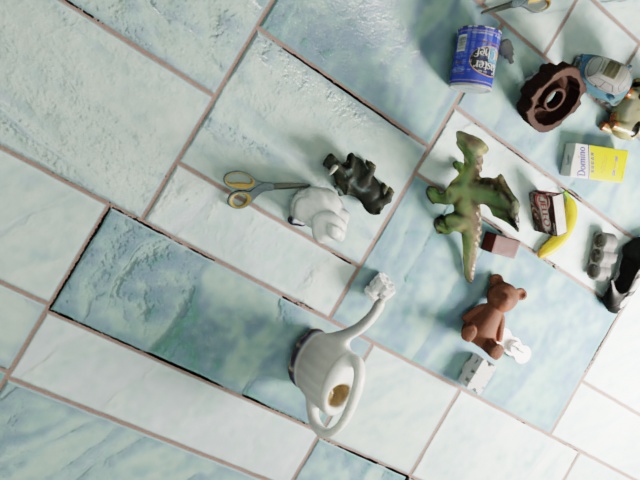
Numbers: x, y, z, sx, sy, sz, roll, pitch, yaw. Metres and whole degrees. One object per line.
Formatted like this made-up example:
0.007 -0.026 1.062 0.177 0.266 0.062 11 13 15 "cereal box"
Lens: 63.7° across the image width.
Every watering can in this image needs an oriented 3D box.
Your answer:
0.036 0.272 1.195 0.103 0.226 0.347 18 92 -37 "watering can"

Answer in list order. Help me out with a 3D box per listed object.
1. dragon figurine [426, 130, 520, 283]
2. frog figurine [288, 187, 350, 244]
0.380 -0.066 1.231 0.123 0.243 0.407 -22 102 -15 "dragon figurine"
0.004 -0.059 1.165 0.137 0.160 0.122 22 93 -18 "frog figurine"
